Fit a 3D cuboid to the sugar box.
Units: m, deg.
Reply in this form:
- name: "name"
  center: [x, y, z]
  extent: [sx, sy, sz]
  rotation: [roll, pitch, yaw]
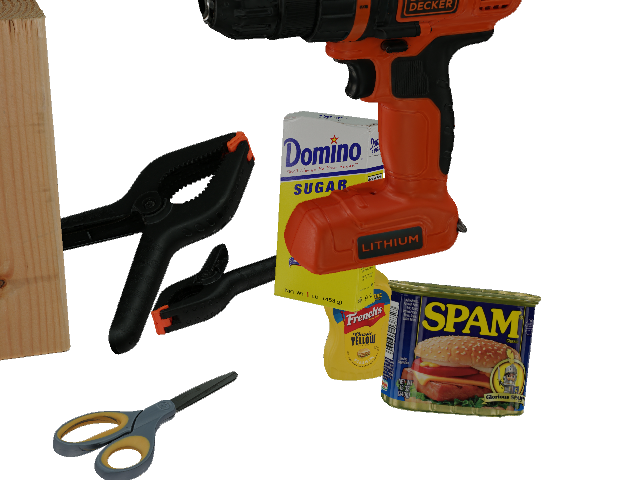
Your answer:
- name: "sugar box"
  center: [0.008, -0.028, 1.000]
  extent: [0.093, 0.176, 0.048]
  rotation: [10, 17, 27]

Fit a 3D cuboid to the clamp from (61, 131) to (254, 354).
- name: "clamp"
  center: [-0.142, -0.019, 0.859]
  extent: [0.165, 0.209, 0.036]
  rotation: [28, -27, 32]

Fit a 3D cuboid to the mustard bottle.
- name: "mustard bottle"
  center: [0.053, 0.093, 1.446]
  extent: [0.096, 0.192, 0.058]
  rotation: [-5, 22, -10]

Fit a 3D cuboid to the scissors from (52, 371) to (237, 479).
- name: "scissors"
  center: [-0.138, 0.166, 0.961]
  extent: [0.201, 0.016, 0.096]
  rotation: [-11, 33, -34]

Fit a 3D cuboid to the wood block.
- name: "wood block"
  center: [-0.207, -0.038, 0.643]
  extent: [0.090, 0.206, 0.090]
  rotation: [-6, 24, -18]

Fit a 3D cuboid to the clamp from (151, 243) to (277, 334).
- name: "clamp"
  center: [-0.108, 0.050, 1.155]
  extent: [0.120, 0.039, 0.171]
  rotation: [-5, 26, 35]

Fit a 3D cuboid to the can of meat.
- name: "can of meat"
  center: [0.094, 0.074, 0.732]
  extent: [0.102, 0.084, 0.057]
  rotation: [6, 0, -11]

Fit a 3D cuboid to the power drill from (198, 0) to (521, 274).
- name: "power drill"
  center: [0.021, -0.074, 0.596]
  extent: [0.184, 0.188, 0.057]
  rotation: [-9, 35, -20]
